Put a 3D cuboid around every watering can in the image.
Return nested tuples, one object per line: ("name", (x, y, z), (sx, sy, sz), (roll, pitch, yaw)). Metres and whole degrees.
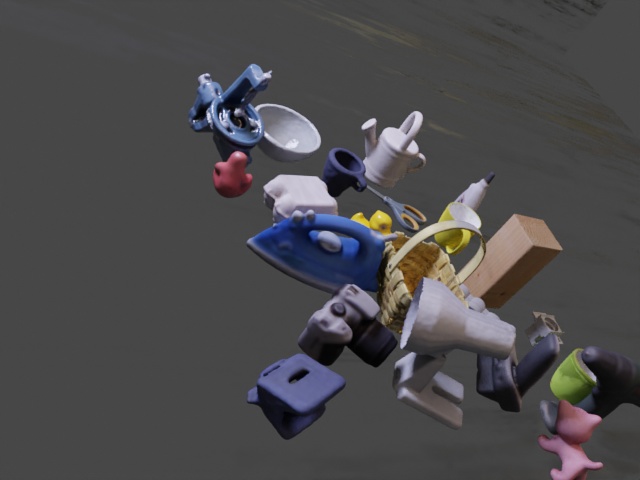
("watering can", (0.181, -0.229, 1.384), (0.173, 0.194, 0.100), (11, 43, -27))

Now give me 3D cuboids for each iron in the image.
("iron", (0.010, 0.004, 1.052), (0.259, 0.141, 0.118), (19, 40, -19))

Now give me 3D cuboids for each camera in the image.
("camera", (0.060, 0.152, 0.962), (0.136, 0.100, 0.143), (41, 38, 8))

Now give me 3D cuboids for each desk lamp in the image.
("desk lamp", (0.204, 0.181, 0.944), (0.203, 0.213, 0.118), (29, 38, -6))

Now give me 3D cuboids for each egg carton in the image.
("egg carton", (-0.039, -0.078, 1.164), (0.151, 0.069, 0.107), (-3, 51, -38))

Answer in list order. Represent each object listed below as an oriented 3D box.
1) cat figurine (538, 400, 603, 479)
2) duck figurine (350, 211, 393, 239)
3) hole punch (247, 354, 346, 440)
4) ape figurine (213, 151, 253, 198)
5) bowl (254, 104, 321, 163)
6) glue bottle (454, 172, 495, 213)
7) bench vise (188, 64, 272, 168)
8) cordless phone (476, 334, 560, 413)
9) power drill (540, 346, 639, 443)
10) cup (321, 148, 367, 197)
("cat figurine", (0.454, 0.356, 1.018), (0.067, 0.117, 0.127), (12, 43, -26))
("duck figurine", (0.113, -0.025, 1.204), (0.078, 0.086, 0.104), (-19, 62, -46))
("hole punch", (-0.034, 0.216, 0.832), (0.101, 0.091, 0.109), (47, 39, 16))
("ape figurine", (-0.166, -0.132, 1.110), (0.078, 0.092, 0.076), (33, 38, -2))
("bowl", (-0.086, -0.226, 1.283), (0.168, 0.074, 0.167), (20, 40, -17))
("glue bottle", (0.373, -0.102, 1.406), (0.037, 0.173, 0.078), (23, 39, -14))
("bench vise", (-0.185, -0.277, 1.146), (0.207, 0.219, 0.122), (41, 38, 9))
("cordless phone", (0.378, 0.215, 1.058), (0.094, 0.185, 0.147), (26, 38, -10))
("power drill", (0.515, 0.289, 1.060), (0.230, 0.208, 0.075), (19, 40, -19))
("cup", (0.050, -0.132, 1.265), (0.092, 0.095, 0.117), (-15, 59, -44))
